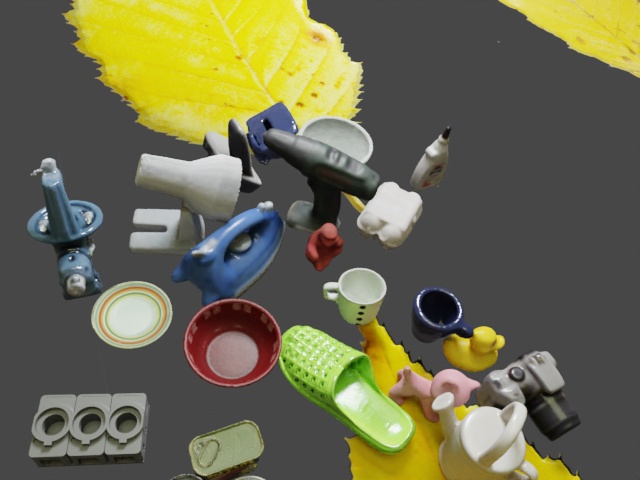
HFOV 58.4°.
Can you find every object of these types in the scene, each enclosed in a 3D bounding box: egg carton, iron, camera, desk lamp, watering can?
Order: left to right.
[{"bbox_3d":[-0.244,-0.067,1.028,0.203,0.213,0.118,1,53,-10],"label":"desk lamp"},{"bbox_3d":[-0.146,-0.001,1.043,0.118,0.141,0.259,36,55,16],"label":"iron"},{"bbox_3d":[0.146,-0.051,1.181,0.107,0.069,0.150,27,53,10],"label":"egg carton"},{"bbox_3d":[0.246,0.300,0.857,0.173,0.194,0.101,17,52,2],"label":"watering can"},{"bbox_3d":[0.362,0.267,0.963,0.143,0.101,0.136,-19,59,-23],"label":"camera"}]

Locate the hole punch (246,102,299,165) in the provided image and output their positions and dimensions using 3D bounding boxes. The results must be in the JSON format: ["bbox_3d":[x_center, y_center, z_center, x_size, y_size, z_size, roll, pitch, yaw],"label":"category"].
[{"bbox_3d":[-0.107,-0.236,1.259,0.101,0.091,0.108,-17,58,-22],"label":"hole punch"}]

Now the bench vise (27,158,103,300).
[{"bbox_3d":[-0.411,-0.017,0.956,0.122,0.220,0.207,-29,63,-28],"label":"bench vise"}]

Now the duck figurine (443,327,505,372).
[{"bbox_3d":[0.276,0.185,1.018,0.104,0.086,0.077,6,52,-6],"label":"duck figurine"}]

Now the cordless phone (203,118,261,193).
[{"bbox_3d":[-0.178,-0.191,1.152,0.094,0.185,0.147,-25,61,-26],"label":"cordless phone"}]

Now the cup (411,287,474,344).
[{"bbox_3d":[0.212,0.151,1.025,0.117,0.095,0.092,34,55,15],"label":"cup"}]

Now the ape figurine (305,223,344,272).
[{"bbox_3d":[0.010,0.004,1.100,0.078,0.092,0.076,-6,55,-15],"label":"ape figurine"}]

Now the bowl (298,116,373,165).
[{"bbox_3d":[0.029,-0.192,1.262,0.167,0.075,0.167,5,53,-7],"label":"bowl"}]

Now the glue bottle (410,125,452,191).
[{"bbox_3d":[0.249,-0.179,1.231,0.078,0.173,0.037,-25,61,-26],"label":"glue bottle"}]

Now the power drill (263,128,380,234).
[{"bbox_3d":[-0.007,-0.104,1.104,0.229,0.208,0.075,16,52,2],"label":"power drill"}]

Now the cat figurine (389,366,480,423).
[{"bbox_3d":[0.189,0.241,0.939,0.127,0.118,0.067,22,53,7],"label":"cat figurine"}]
